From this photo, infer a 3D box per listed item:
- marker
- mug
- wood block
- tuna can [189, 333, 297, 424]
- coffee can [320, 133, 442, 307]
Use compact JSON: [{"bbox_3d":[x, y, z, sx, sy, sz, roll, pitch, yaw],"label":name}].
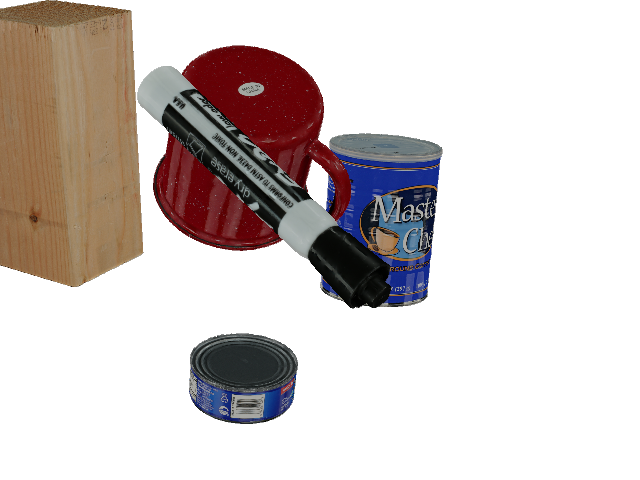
[{"bbox_3d":[-0.020,-0.019,0.368,0.121,0.020,0.020,43,21,24],"label":"marker"},{"bbox_3d":[-0.035,-0.049,0.602,0.117,0.082,0.093,32,50,12],"label":"mug"},{"bbox_3d":[-0.208,-0.080,0.858,0.091,0.206,0.090,14,25,27],"label":"wood block"},{"bbox_3d":[-0.062,0.109,0.850,0.086,0.034,0.086,5,24,-2],"label":"tuna can"},{"bbox_3d":[0.055,-0.021,0.985,0.103,0.140,0.103,4,15,-1],"label":"coffee can"}]
